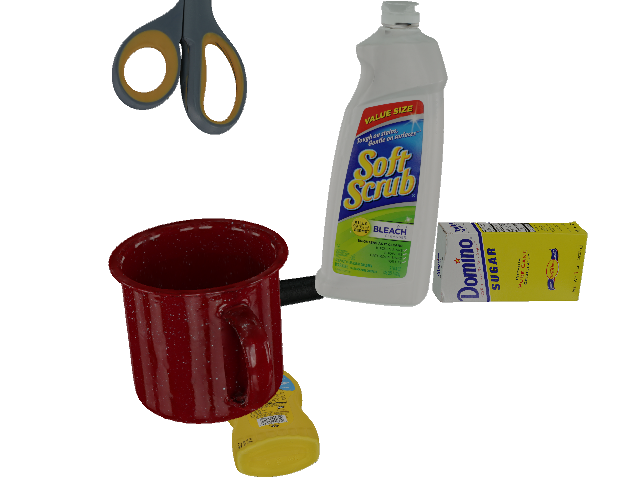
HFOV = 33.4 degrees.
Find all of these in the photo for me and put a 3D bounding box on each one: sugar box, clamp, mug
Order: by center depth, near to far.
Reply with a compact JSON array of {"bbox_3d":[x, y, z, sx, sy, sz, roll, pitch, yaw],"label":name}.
[{"bbox_3d":[-0.055,0.047,0.558,0.093,0.081,0.117,-16,27,-28],"label":"mug"},{"bbox_3d":[-0.082,0.051,1.066,0.120,0.039,0.171,15,21,31],"label":"clamp"},{"bbox_3d":[0.228,0.026,1.293,0.176,0.093,0.048,-2,21,-9],"label":"sugar box"}]

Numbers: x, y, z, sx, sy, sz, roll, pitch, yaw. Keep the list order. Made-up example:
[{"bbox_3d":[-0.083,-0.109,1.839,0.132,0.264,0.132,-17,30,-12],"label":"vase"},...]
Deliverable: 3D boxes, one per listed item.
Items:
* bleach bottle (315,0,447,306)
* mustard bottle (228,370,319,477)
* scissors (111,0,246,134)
[{"bbox_3d":[0.052,-0.074,0.899,0.103,0.251,0.068,6,18,13],"label":"bleach bottle"},{"bbox_3d":[-0.067,0.196,1.256,0.096,0.058,0.192,-9,29,-10],"label":"mustard bottle"},{"bbox_3d":[-0.100,-0.162,0.709,0.096,0.202,0.016,-6,-17,-21],"label":"scissors"}]
